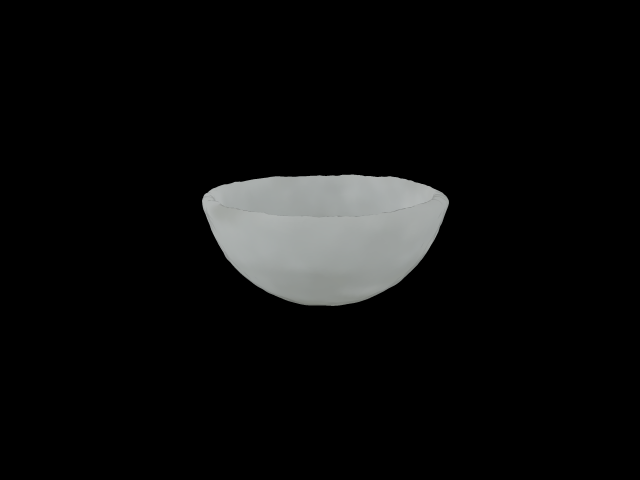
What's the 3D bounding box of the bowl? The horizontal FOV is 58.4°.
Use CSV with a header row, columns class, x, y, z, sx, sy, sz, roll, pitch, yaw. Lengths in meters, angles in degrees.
class,x,y,z,sx,sy,sz,roll,pitch,yaw
bowl,0.004,0.001,0.400,0.167,0.075,0.167,0,15,0
